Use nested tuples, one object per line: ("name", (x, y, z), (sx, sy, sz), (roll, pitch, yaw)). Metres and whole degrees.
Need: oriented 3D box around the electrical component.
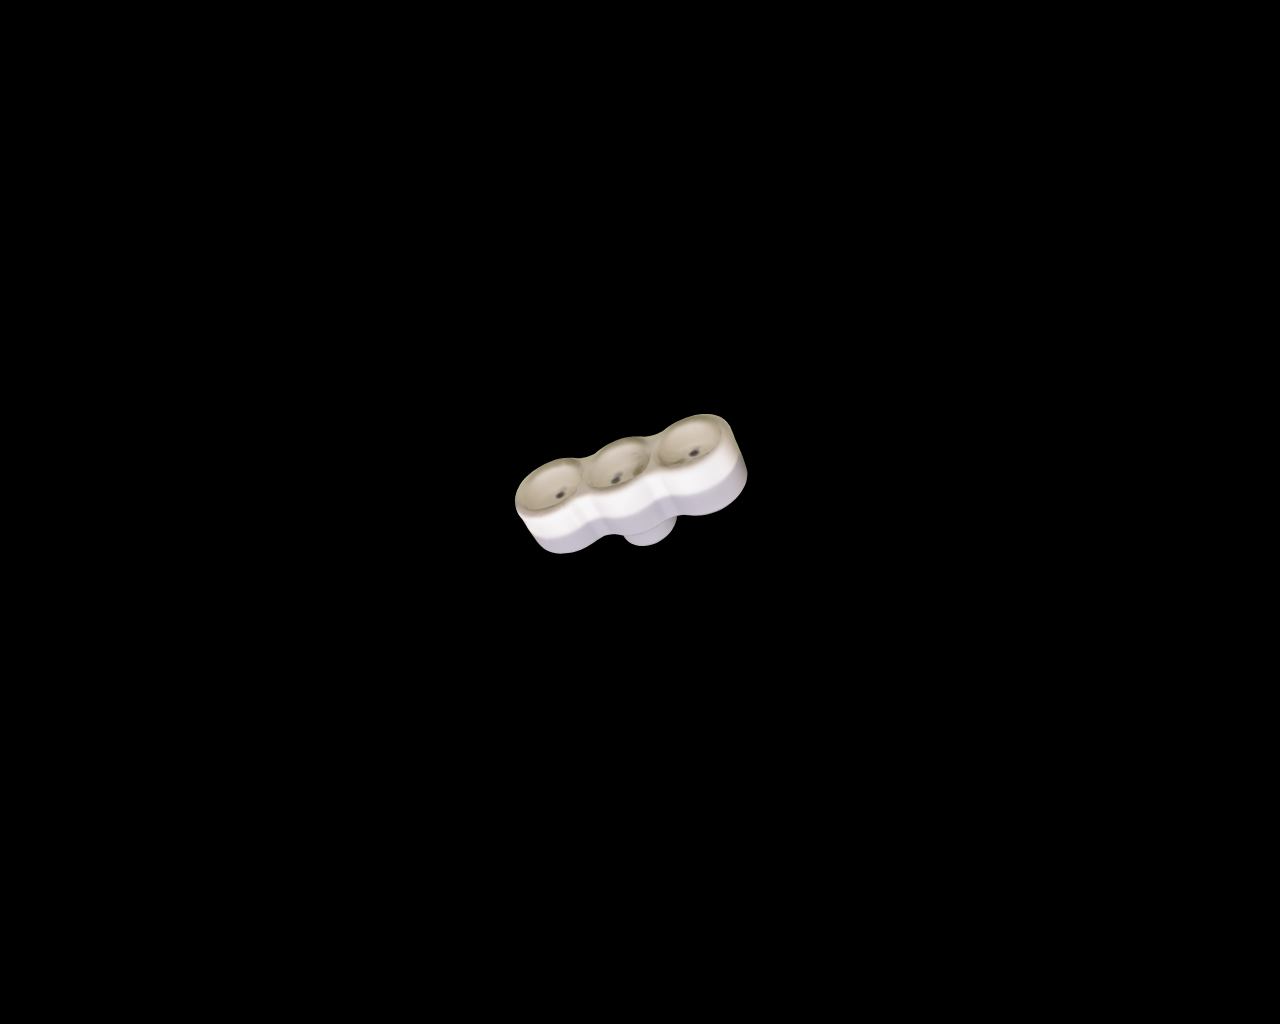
("electrical component", (0.001, -0.003, 0.650), (0.138, 0.073, 0.052), (-17, 39, 14))
